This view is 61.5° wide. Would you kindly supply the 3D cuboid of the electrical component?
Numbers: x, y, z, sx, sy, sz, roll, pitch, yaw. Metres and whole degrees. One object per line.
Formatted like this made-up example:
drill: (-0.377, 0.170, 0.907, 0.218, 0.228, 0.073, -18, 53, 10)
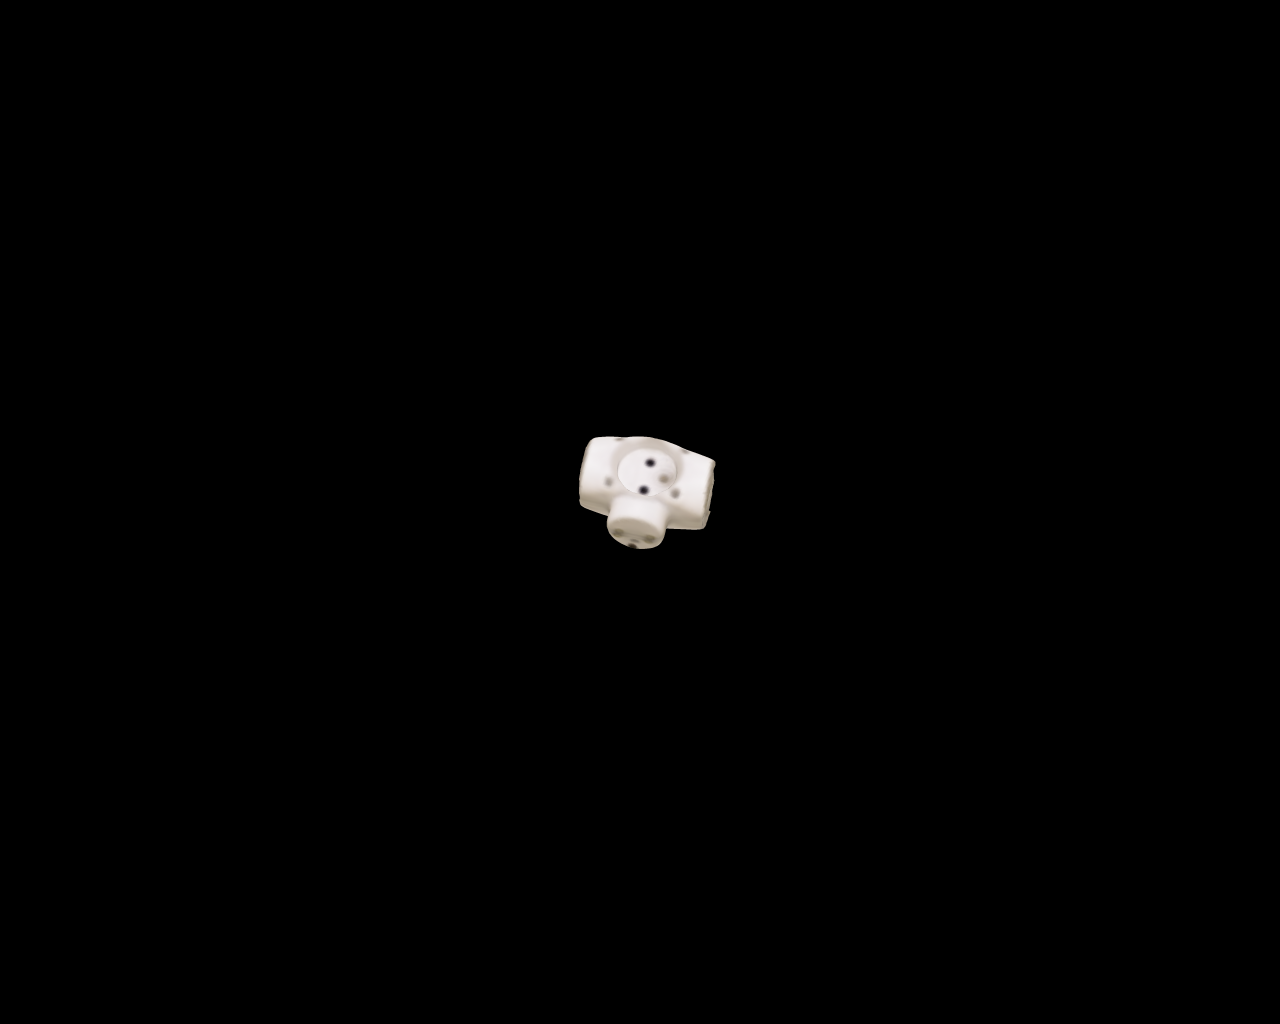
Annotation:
electrical component: (0.001, -0.003, 0.650, 0.077, 0.079, 0.044, 11, -30, 7)
